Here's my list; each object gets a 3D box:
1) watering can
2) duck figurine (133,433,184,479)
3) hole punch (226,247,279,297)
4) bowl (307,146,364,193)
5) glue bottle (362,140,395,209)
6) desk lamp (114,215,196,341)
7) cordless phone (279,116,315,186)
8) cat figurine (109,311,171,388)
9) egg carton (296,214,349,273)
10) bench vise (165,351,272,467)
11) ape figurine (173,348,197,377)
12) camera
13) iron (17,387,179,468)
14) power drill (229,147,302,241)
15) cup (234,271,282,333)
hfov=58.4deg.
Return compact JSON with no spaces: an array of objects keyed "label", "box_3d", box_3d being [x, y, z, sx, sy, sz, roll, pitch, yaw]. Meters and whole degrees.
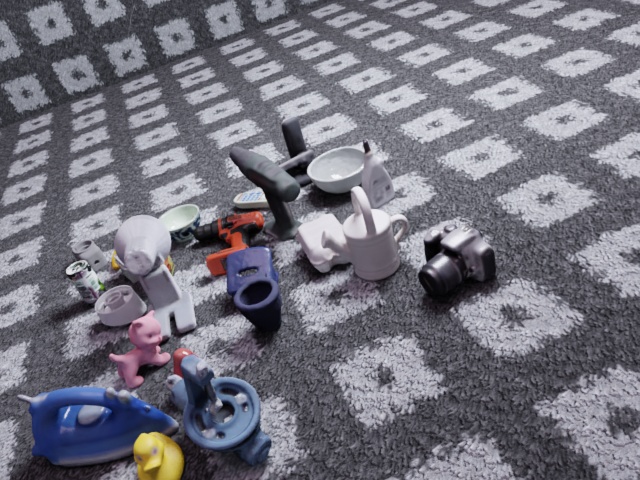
[{"label":"watering can","box_3d":[0.090,-0.016,1.161,0.173,0.194,0.100,-33,38,-19]},{"label":"duck figurine","box_3d":[-0.270,0.348,0.928,0.077,0.086,0.104,-24,36,-8]},{"label":"hole punch","box_3d":[-0.145,0.077,1.230,0.108,0.091,0.101,-12,36,9]},{"label":"bowl","box_3d":[0.055,-0.170,1.487,0.167,0.075,0.167,-12,36,9]},{"label":"glue bottle","box_3d":[0.127,-0.161,1.357,0.078,0.173,0.037,-31,37,-17]},{"label":"desk lamp","box_3d":[-0.355,0.072,1.226,0.118,0.214,0.202,-24,36,-7]},{"label":"cordless phone","box_3d":[-0.093,-0.231,1.540,0.148,0.185,0.093,-32,37,-18]},{"label":"cat figurine","box_3d":[-0.357,0.206,1.130,0.067,0.118,0.128,20,50,41]},{"label":"egg carton","box_3d":[0.012,0.005,1.276,0.107,0.069,0.150,-24,36,-8]},{"label":"bench vise","box_3d":[-0.190,0.255,0.900,0.206,0.220,0.121,1,40,26]},{"label":"ape figurine","box_3d":[-0.241,0.238,1.057,0.076,0.092,0.078,-10,36,12]},{"label":"camera","box_3d":[0.244,0.034,1.105,0.137,0.101,0.142,-34,38,-21]},{"label":"iron","box_3d":[-0.389,0.301,0.996,0.258,0.142,0.118,-11,36,11]},{"label":"power drill","box_3d":[-0.120,-0.109,1.368,0.076,0.209,0.228,-37,39,-24]},{"label":"cup","box_3d":[-0.112,0.128,1.144,0.091,0.095,0.117,-10,36,12]}]
